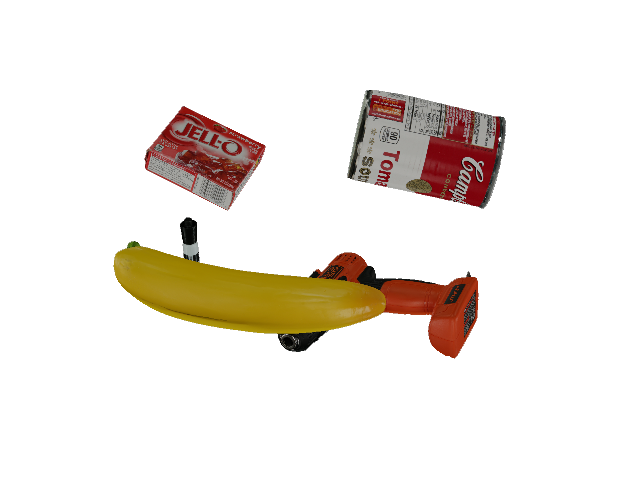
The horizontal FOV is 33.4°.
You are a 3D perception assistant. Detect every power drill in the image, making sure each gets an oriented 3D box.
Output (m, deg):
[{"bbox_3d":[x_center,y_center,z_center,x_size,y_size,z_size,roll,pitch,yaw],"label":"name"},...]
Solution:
[{"bbox_3d":[0.065,0.075,1.143,0.188,0.057,0.184,9,30,21],"label":"power drill"}]

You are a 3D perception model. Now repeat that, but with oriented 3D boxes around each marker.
[{"bbox_3d":[-0.144,0.028,1.197,0.020,0.121,0.020,-1,32,0],"label":"marker"}]

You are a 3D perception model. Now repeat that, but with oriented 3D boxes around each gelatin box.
[{"bbox_3d":[-0.106,-0.077,0.979,0.089,0.030,0.073,27,46,3],"label":"gelatin box"}]

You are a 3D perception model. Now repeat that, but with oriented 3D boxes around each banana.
[{"bbox_3d":[-0.060,0.028,0.678,0.198,0.037,0.069,13,33,24],"label":"banana"}]

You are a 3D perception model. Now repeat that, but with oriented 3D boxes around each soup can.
[{"bbox_3d":[0.076,-0.067,0.773,0.102,0.068,0.068,12,0,-1],"label":"soup can"}]
